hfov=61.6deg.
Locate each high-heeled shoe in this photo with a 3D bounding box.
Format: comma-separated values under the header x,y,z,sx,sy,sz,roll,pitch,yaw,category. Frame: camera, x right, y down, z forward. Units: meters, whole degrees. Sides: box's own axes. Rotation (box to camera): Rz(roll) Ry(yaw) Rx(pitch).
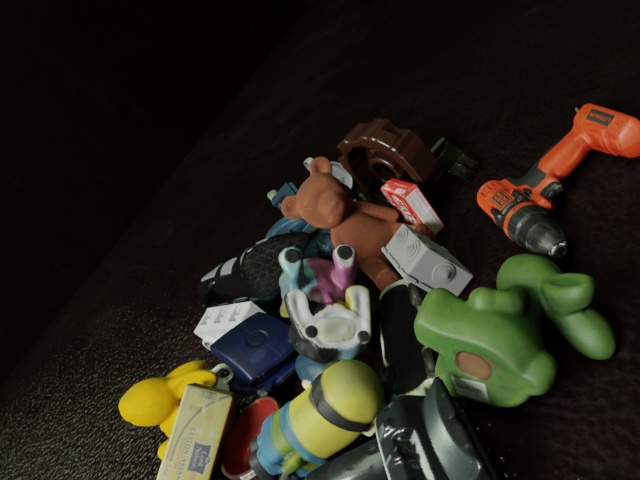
x,y,z,sx,sy,sz,roll,pitch,yaw,category
-0.113,0.045,0.929,0.249,0.086,0.145,-31,13,12,high-heeled shoe

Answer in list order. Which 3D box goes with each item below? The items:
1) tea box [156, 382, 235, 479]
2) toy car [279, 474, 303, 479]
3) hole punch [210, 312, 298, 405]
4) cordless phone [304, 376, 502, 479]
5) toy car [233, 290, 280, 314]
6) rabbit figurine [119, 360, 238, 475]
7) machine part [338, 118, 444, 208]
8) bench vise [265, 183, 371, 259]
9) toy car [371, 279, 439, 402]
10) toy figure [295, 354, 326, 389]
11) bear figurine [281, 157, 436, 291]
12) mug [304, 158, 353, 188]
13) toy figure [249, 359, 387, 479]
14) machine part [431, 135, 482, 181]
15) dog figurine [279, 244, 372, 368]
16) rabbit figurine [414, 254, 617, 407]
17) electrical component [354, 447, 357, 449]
x,y,z,sx,sy,sz,roll,pitch,yaw,category
-0.171,0.285,0.727,0.098,0.068,0.169,116,168,-76,tea box
-0.087,0.346,0.639,0.202,0.053,0.089,-38,14,25,toy car
-0.091,0.172,0.818,0.142,0.092,0.116,-31,13,-35,hole punch
0.067,0.226,0.492,0.184,0.088,0.147,-30,28,7,cordless phone
-0.120,0.070,1.036,0.161,0.102,0.109,-48,26,3,toy car
-0.214,0.264,0.818,0.162,0.173,0.122,-56,22,-10,rabbit figurine
0.114,-0.120,0.872,0.056,0.179,0.179,-53,26,-18,machine part
-0.023,-0.034,0.963,0.223,0.128,0.241,-52,46,17,bench vise
0.109,0.122,0.657,0.073,0.056,0.202,-30,31,20,toy car
0.024,0.183,0.700,0.155,0.057,0.064,16,73,57,toy figure
0.050,-0.027,0.790,0.120,0.195,0.132,-51,19,-4,bear figurine
0.006,-0.128,1.133,0.081,0.109,0.107,-54,12,-4,mug
-0.005,0.203,0.590,0.180,0.089,0.082,-36,57,17,toy figure
0.213,-0.134,0.889,0.084,0.039,0.139,-40,24,4,machine part
-0.004,0.097,0.763,0.219,0.108,0.191,106,153,-67,dog figurine
0.198,0.068,0.535,0.159,0.121,0.170,-7,31,49,rabbit figurine
0.015,0.287,0.573,0.119,0.047,0.075,-37,26,18,electrical component
